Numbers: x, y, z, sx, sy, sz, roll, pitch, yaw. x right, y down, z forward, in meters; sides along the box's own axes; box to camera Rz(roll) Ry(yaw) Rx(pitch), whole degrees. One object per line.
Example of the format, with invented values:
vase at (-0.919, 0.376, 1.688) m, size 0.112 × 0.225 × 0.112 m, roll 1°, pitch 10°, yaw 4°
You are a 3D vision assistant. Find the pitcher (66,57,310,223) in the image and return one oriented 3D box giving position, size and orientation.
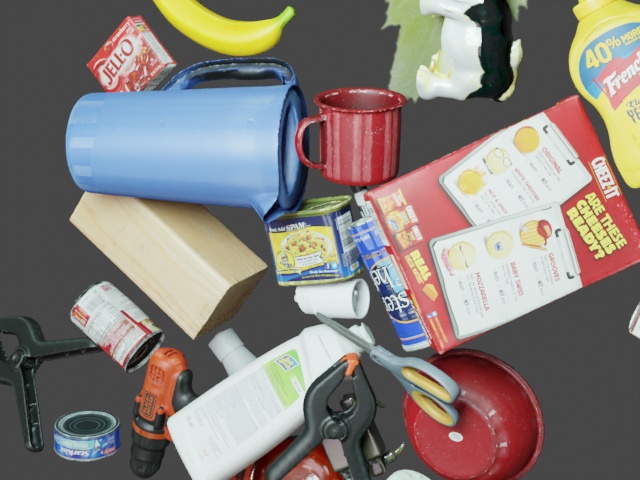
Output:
pitcher at (-0.135, -0.109, 1.127) m, size 0.243 × 0.149 × 0.145 m, roll 3°, pitch 113°, yaw 13°

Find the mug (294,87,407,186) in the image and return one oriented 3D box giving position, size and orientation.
mug at (0.030, -0.102, 1.076) m, size 0.093 × 0.117 × 0.081 m, roll 37°, pitch 133°, yaw 56°

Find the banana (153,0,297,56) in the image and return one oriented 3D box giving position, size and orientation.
banana at (-0.117, -0.243, 1.160) m, size 0.198 × 0.037 × 0.069 m, roll 22°, pitch 95°, yaw 20°

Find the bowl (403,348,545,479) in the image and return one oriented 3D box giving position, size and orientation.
bowl at (0.152, 0.199, 1.128) m, size 0.162 × 0.055 × 0.162 m, roll 9°, pitch 108°, yaw 26°

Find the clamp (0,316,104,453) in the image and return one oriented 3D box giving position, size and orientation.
clamp at (-0.386, 0.169, 1.395) m, size 0.210 × 0.036 × 0.164 m, roll 23°, pitch 83°, yaw 35°

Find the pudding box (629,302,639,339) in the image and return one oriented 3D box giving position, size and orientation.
pudding box at (0.325, 0.032, 0.961) m, size 0.039 × 0.089 × 0.114 m, roll 29°, pitch 117°, yaw 21°

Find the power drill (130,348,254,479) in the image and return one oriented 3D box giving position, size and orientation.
power drill at (-0.149, 0.245, 1.308) m, size 0.188 × 0.057 × 0.184 m, roll 24°, pitch 115°, yaw 21°

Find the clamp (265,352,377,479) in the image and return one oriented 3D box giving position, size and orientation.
clamp at (0.005, 0.204, 1.148) m, size 0.120 × 0.039 × 0.171 m, roll 3°, pitch 101°, yaw -9°

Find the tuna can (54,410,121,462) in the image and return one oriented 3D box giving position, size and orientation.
tuna can at (-0.300, 0.252, 1.378) m, size 0.086 × 0.086 × 0.034 m, roll 10°, pitch 108°, yaw 26°

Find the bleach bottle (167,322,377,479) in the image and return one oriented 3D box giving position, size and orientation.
bleach bottle at (-0.044, 0.177, 1.191) m, size 0.251 × 0.068 × 0.102 m, roll -33°, pitch 73°, yaw 11°

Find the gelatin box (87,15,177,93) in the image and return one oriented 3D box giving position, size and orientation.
gelatin box at (-0.218, -0.202, 1.230) m, size 0.089 × 0.030 × 0.073 m, roll -40°, pitch 84°, yaw 32°

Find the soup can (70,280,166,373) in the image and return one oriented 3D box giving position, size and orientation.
soup can at (-0.250, 0.106, 1.318) m, size 0.102 × 0.068 × 0.069 m, roll 40°, pitch 120°, yaw 14°

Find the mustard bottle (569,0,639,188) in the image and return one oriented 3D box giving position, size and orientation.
mustard bottle at (0.278, -0.150, 0.951) m, size 0.096 × 0.058 × 0.191 m, roll -27°, pitch 90°, yaw 26°

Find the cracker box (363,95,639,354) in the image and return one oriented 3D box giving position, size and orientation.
cracker box at (0.168, -0.014, 0.990) m, size 0.213 × 0.072 × 0.164 m, roll -25°, pitch 93°, yaw -2°

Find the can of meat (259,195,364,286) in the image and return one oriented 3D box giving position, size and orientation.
can of meat at (-0.007, 0.001, 1.158) m, size 0.102 × 0.057 × 0.084 m, roll -5°, pitch 104°, yaw 31°

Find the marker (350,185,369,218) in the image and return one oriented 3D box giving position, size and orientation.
marker at (0.056, -0.022, 1.137) m, size 0.020 × 0.020 × 0.121 m, roll -20°, pitch 94°, yaw 32°

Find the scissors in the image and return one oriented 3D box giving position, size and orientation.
scissors at (0.075, 0.136, 1.109) m, size 0.202 × 0.016 × 0.096 m, roll 20°, pitch 144°, yaw 50°

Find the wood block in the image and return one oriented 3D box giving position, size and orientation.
wood block at (-0.174, 0.004, 1.231) m, size 0.206 × 0.090 × 0.090 m, roll 42°, pitch 119°, yaw 12°

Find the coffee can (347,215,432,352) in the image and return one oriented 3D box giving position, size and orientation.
coffee can at (0.102, 0.028, 1.076) m, size 0.103 × 0.102 × 0.140 m, roll -24°, pitch 92°, yaw 32°
